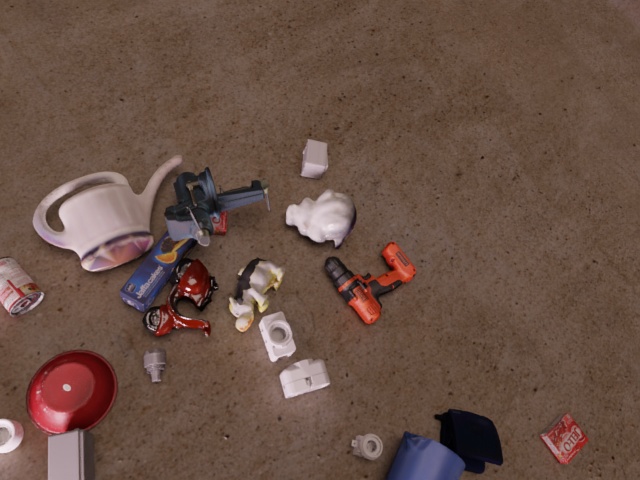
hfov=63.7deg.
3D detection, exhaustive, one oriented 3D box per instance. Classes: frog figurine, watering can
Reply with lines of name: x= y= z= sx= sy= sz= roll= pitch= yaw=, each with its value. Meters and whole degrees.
frog figurine: x=0.004 y=-0.063 z=1.252 sx=0.159 sy=0.139 sz=0.122 roll=23 pitch=-12 yaw=-17
watering can: x=-0.432 y=-0.064 z=1.133 sx=0.351 sy=0.227 sz=0.102 roll=-24 pitch=-17 yaw=-25
